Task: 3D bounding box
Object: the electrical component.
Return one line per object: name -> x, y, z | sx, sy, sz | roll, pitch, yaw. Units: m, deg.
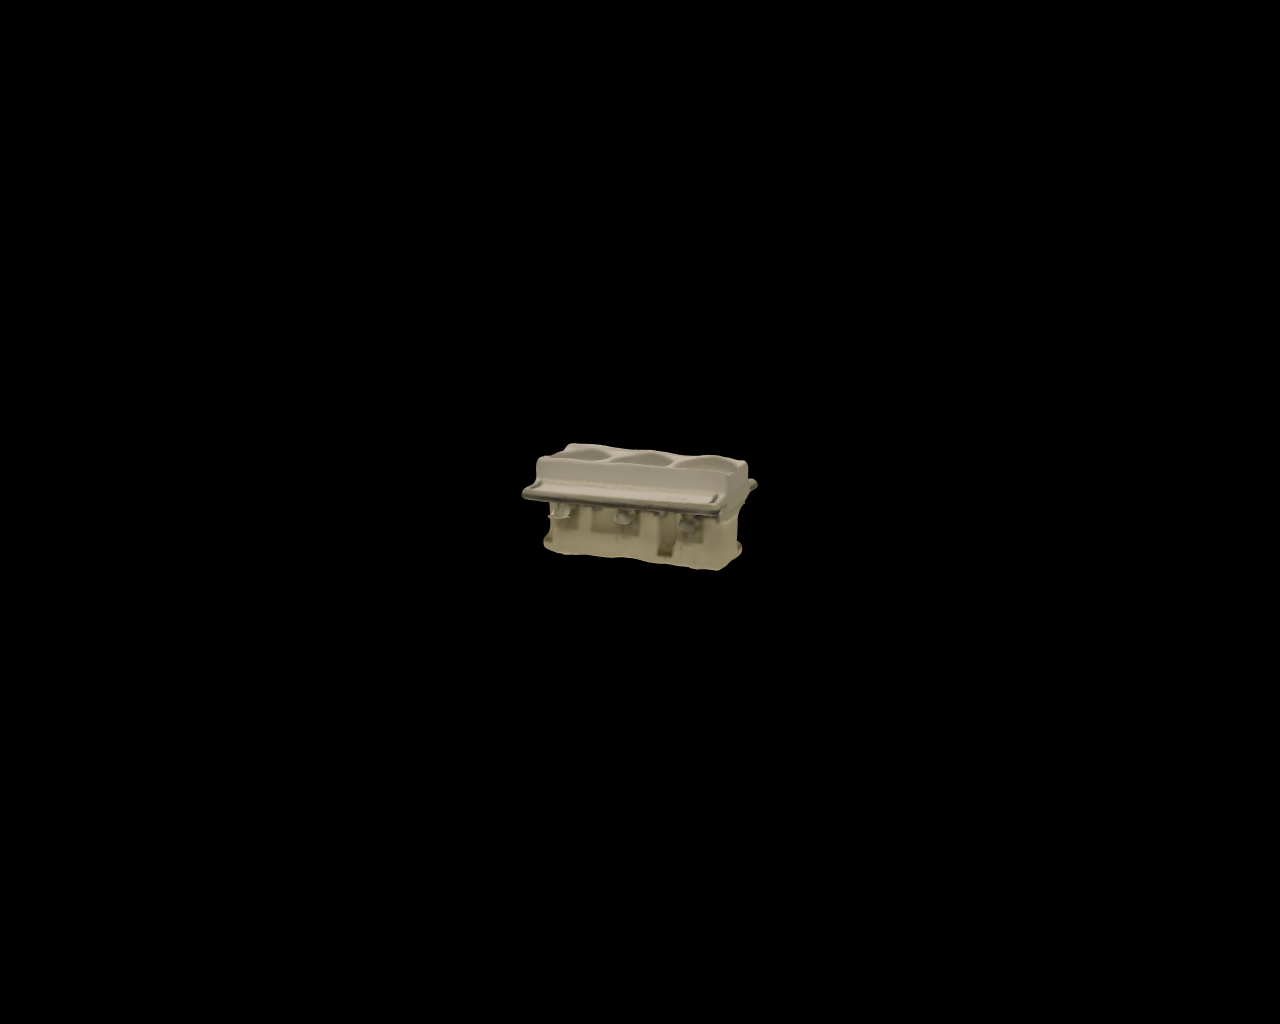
electrical component -> 0.001, -0.003, 0.650 | 0.121, 0.063, 0.079 | 6, 16, 22
